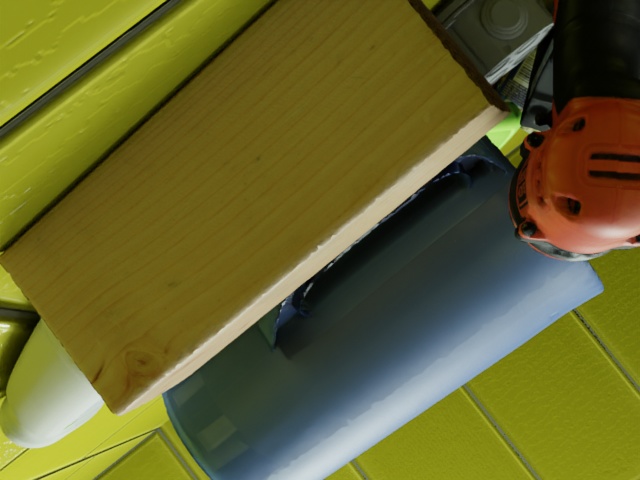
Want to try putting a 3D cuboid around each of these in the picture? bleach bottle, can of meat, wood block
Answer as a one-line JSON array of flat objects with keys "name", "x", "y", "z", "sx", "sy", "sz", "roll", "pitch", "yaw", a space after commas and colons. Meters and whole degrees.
[{"name": "bleach bottle", "x": -0.161, "y": 0.087, "z": 0.692, "sx": 0.102, "sy": 0.068, "sz": 0.251, "roll": -34, "pitch": 175, "yaw": -39}, {"name": "can of meat", "x": 0.185, "y": -0.141, "z": 0.917, "sx": 0.084, "sy": 0.057, "sz": 0.102, "roll": -59, "pitch": 178, "yaw": 14}, {"name": "wood block", "x": -0.026, "y": -0.025, "z": 0.474, "sx": 0.206, "sy": 0.091, "sz": 0.090, "roll": -40, "pitch": 174, "yaw": 15}]

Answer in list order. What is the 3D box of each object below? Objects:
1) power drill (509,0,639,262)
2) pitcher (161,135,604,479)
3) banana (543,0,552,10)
[{"name": "power drill", "x": 0.109, "y": -0.085, "z": 0.433, "sx": 0.057, "sy": 0.187, "sz": 0.184, "roll": 3, "pitch": 177, "yaw": 4}, {"name": "pitcher", "x": 0.025, "y": 0.042, "z": 0.610, "sx": 0.243, "sy": 0.149, "sz": 0.145, "roll": -38, "pitch": -167, "yaw": 5}, {"name": "banana", "x": 0.094, "y": -0.124, "z": 0.757, "sx": 0.198, "sy": 0.037, "sz": 0.069, "roll": -42, "pitch": 156, "yaw": 21}]
